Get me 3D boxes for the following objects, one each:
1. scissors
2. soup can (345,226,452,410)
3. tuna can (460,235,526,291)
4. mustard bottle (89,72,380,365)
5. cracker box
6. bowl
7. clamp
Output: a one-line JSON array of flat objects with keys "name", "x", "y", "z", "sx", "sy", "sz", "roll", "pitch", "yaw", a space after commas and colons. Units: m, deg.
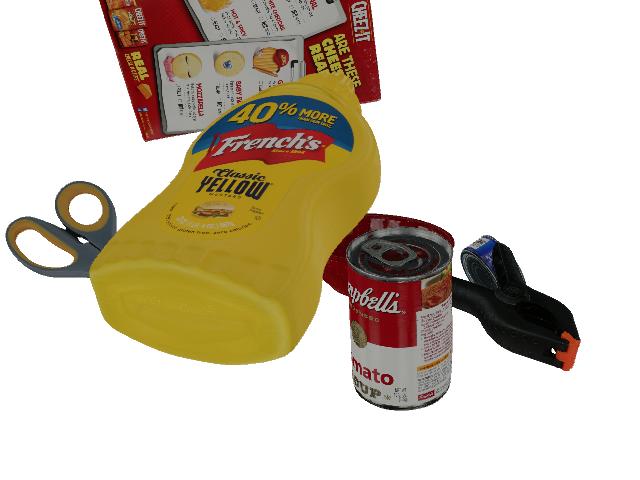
[{"name": "scissors", "x": -0.152, "y": 0.014, "z": 0.836, "sx": 0.202, "sy": 0.096, "sz": 0.016, "roll": 21, "pitch": -26, "yaw": 15}, {"name": "soup can", "x": 0.052, "y": 0.051, "z": 0.698, "sx": 0.068, "sy": 0.102, "sz": 0.068, "roll": -3, "pitch": 28, "yaw": 1}, {"name": "tuna can", "x": 0.205, "y": 0.038, "z": 1.274, "sx": 0.033, "sy": 0.086, "sz": 0.086, "roll": -32, "pitch": 8, "yaw": -13}, {"name": "mustard bottle", "x": -0.023, "y": -0.026, "z": 0.514, "sx": 0.096, "sy": 0.058, "sz": 0.191, "roll": 6, "pitch": 40, "yaw": 22}, {"name": "cracker box", "x": -0.066, "y": -0.182, "z": 0.900, "sx": 0.213, "sy": 0.164, "sz": 0.072, "roll": -11, "pitch": 44, "yaw": 0}, {"name": "bowl", "x": 0.057, "y": 0.021, "z": 1.103, "sx": 0.162, "sy": 0.055, "sz": 0.162, "roll": 2, "pitch": 18, "yaw": -1}, {"name": "clamp", "x": 0.169, "y": 0.053, "z": 0.942, "sx": 0.120, "sy": 0.039, "sz": 0.172, "roll": -25, "pitch": 44, "yaw": -33}]
